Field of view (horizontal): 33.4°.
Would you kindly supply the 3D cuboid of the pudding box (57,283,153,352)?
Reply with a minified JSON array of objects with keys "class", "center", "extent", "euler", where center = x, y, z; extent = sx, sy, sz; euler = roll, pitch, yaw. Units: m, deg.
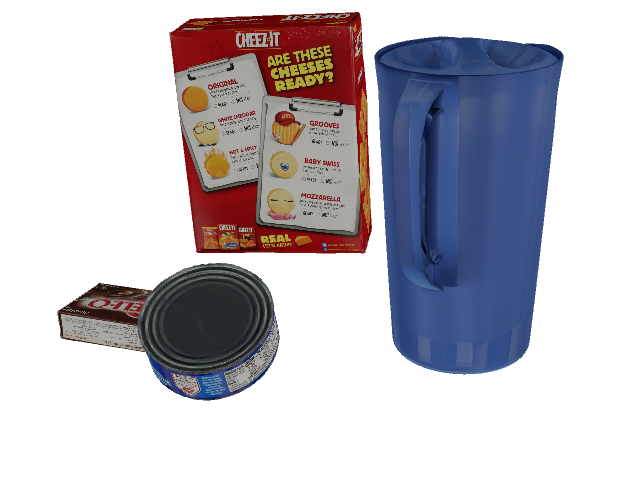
[{"class":"pudding box","center":[-0.221,0.085,1.192],"extent":[0.114,0.039,0.090],"euler":[5,19,19]}]

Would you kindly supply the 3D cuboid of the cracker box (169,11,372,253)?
[{"class":"cracker box","center":[-0.040,-0.096,0.981],"extent":[0.164,0.214,0.072],"euler":[0,23,10]}]

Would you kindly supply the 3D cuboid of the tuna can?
[{"class":"tuna can","center":[-0.069,0.057,0.671],"extent":[0.086,0.086,0.034],"euler":[0,-41,9]}]

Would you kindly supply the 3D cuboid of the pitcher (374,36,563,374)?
[{"class":"pitcher","center":[0.102,-0.023,0.793],"extent":[0.149,0.243,0.145],"euler":[-8,22,-16]}]
